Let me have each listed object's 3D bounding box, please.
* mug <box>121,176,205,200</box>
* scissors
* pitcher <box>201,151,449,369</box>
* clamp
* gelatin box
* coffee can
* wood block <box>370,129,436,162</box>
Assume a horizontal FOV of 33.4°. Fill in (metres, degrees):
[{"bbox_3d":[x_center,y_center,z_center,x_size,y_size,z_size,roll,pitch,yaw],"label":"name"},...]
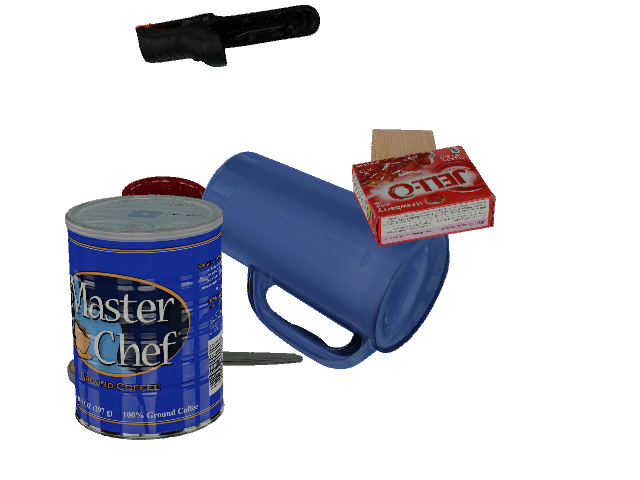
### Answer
[{"bbox_3d":[-0.178,-0.020,1.180,0.093,0.081,0.117,-16,34,-35],"label":"mug"},{"bbox_3d":[-0.126,0.095,0.953,0.201,0.016,0.096,-7,32,-18],"label":"scissors"},{"bbox_3d":[-0.007,0.011,1.065,0.243,0.145,0.149,27,28,27],"label":"pitcher"},{"bbox_3d":[-0.086,-0.171,0.885,0.120,0.039,0.172,-18,22,-35],"label":"clamp"},{"bbox_3d":[0.074,-0.034,0.781,0.089,0.030,0.073,-11,36,-7],"label":"gelatin box"},{"bbox_3d":[-0.116,0.048,0.718,0.103,0.140,0.103,1,15,0],"label":"coffee can"},{"bbox_3d":[0.117,-0.075,1.481,0.091,0.090,0.206,2,28,0],"label":"wood block"}]
